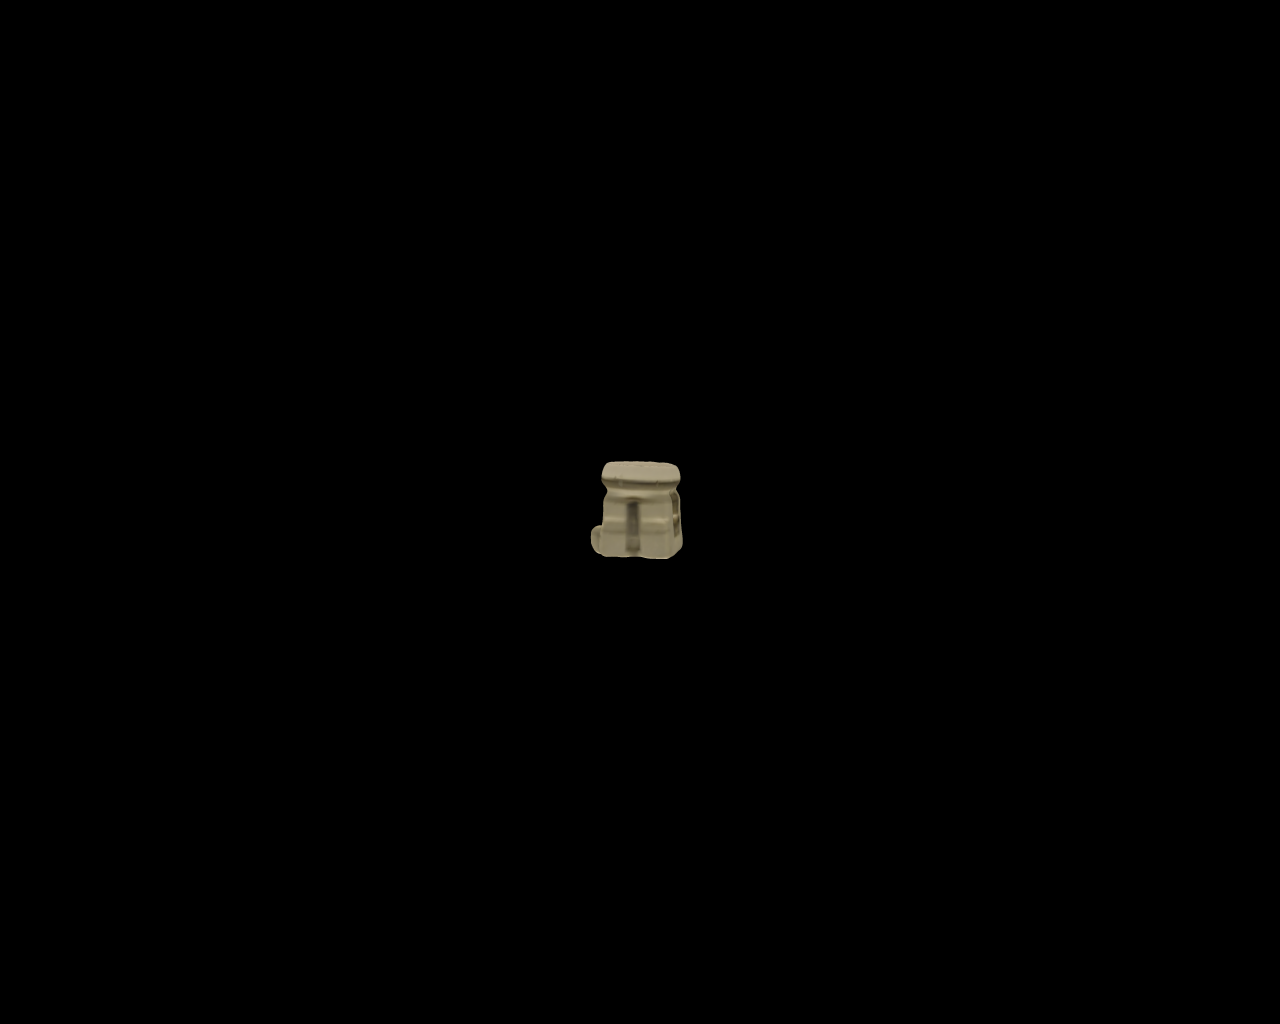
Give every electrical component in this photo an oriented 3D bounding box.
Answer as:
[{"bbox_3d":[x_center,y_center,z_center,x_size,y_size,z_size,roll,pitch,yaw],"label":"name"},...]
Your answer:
[{"bbox_3d":[0.001,-0.003,0.650,0.066,0.055,0.048,2,8,14],"label":"electrical component"}]
